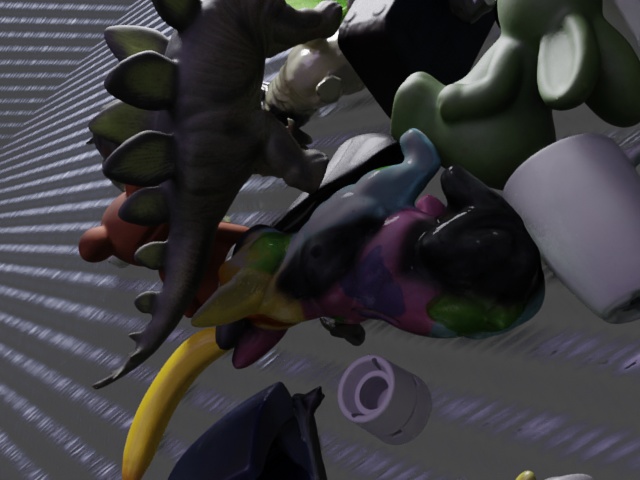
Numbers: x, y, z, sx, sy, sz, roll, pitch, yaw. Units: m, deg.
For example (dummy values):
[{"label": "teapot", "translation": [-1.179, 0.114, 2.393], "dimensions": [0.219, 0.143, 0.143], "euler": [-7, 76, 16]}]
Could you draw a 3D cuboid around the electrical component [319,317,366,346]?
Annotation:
[{"label": "electrical component", "translation": [0.034, 0.041, 0.483], "dimensions": [0.078, 0.045, 0.102], "euler": [-10, 50, 5]}]

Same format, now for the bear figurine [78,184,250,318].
[{"label": "bear figurine", "translation": [-0.159, 0.007, 0.583], "dimensions": [0.132, 0.195, 0.120], "euler": [24, 81, 53]}]

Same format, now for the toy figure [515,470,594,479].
[{"label": "toy figure", "translation": [0.089, 0.189, 0.269], "dimensions": [0.180, 0.082, 0.089], "euler": [-36, 51, 11]}]

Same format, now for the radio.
[{"label": "radio", "translation": [0.119, -0.251, 0.564], "dimensions": [0.073, 0.131, 0.229], "euler": [11, 68, 48]}]

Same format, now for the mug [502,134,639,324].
[{"label": "mug", "translation": [0.188, -0.008, 0.340], "dimensions": [0.110, 0.080, 0.107], "euler": [-28, 53, 19]}]

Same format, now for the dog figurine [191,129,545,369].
[{"label": "dog figurine", "translation": [0.022, 0.034, 0.395], "dimensions": [0.219, 0.108, 0.192], "euler": [-34, 50, -4]}]

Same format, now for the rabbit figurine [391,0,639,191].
[{"label": "rabbit figurine", "translation": [0.145, -0.126, 0.391], "dimensions": [0.159, 0.121, 0.170], "euler": [55, 137, 49]}]

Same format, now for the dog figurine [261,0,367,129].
[{"label": "dog figurine", "translation": [0.019, -0.209, 0.680], "dimensions": [0.190, 0.172, 0.121], "euler": [173, 89, -72]}]

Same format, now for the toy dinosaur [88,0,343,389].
[{"label": "toy dinosaur", "translation": [-0.097, -0.102, 0.483], "dimensions": [0.105, 0.198, 0.471], "euler": [-2, 80, 59]}]

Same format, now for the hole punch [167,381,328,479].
[{"label": "hole punch", "translation": [-0.065, 0.179, 0.432], "dimensions": [0.142, 0.092, 0.116], "euler": [-42, 34, 18]}]

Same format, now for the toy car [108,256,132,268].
[{"label": "toy car", "translation": [-0.260, -0.041, 0.843], "dimensions": [0.201, 0.056, 0.074], "euler": [-48, 37, 4]}]

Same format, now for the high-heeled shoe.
[{"label": "high-heeled shoe", "translation": [-0.001, -0.002, 0.512], "dimensions": [0.145, 0.086, 0.249], "euler": [-11, 45, 45]}]

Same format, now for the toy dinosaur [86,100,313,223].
[{"label": "toy dinosaur", "translation": [-0.217, -0.129, 0.715], "dimensions": [0.405, 0.192, 0.131], "euler": [17, 57, 20]}]

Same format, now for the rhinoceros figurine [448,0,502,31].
[{"label": "rhinoceros figurine", "translation": [0.210, -0.260, 0.495], "dimensions": [0.190, 0.112, 0.073], "euler": [-34, 41, 9]}]
